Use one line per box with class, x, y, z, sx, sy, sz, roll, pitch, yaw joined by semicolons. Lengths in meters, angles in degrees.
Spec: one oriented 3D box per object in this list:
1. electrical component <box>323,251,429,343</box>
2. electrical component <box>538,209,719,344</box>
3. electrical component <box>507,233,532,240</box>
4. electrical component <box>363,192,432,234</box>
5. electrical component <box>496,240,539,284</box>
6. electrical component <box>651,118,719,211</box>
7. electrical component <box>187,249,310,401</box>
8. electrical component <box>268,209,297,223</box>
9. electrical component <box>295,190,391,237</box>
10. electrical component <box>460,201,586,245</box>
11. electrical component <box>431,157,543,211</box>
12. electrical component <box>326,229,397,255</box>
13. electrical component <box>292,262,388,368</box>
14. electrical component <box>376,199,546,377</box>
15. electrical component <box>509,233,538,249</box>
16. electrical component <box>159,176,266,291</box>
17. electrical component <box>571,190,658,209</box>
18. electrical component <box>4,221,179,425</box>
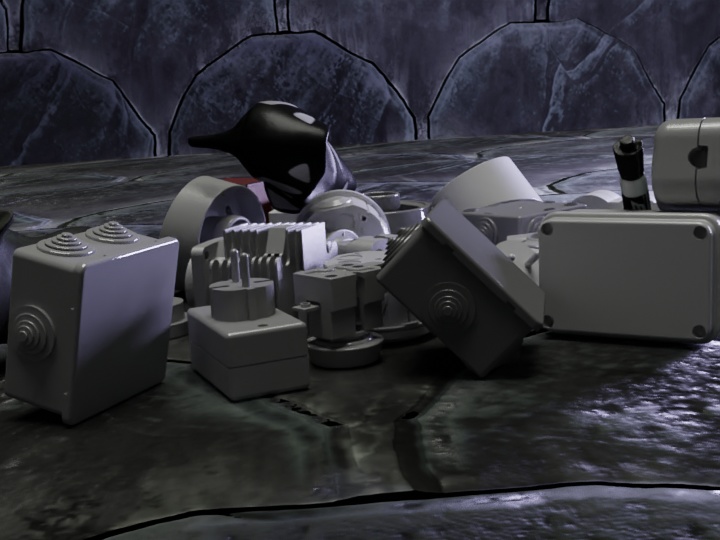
electrical component;0.013;0.017;0.714;0.080;0.051;0.080;-3;10;1
electrical component;0.172;0.002;0.673;0.113;0.078;0.057;3;9;30
electrical component;0.150;-0.014;0.874;0.065;0.044;0.044;-7;9;10
electrical component;0.019;-0.042;1.014;0.108;0.060;0.108;-3;10;1
electrical component;0.097;0.005;0.726;0.077;0.043;0.079;-7;-20;-18
electrical component;0.226;-0.064;0.693;0.059;0.053;0.095;3;-3;35
electrical component;-0.067;0.026;0.621;0.047;0.075;0.083;-8;11;-23
electrical component;-0.055;-0.044;1.064;0.050;0.055;0.089;-1;10;12
electrical component;-0.014;-0.021;0.860;0.080;0.080;0.051;-4;14;-2
electrical component;0.144;-0.033;0.953;0.100;0.048;0.100;-12;12;-34
electrical component;0.122;-0.065;1.051;0.099;0.064;0.099;-27;-13;-7
electrical component;0.000;0.000;0.799;0.057;0.058;0.078;8;14;38
electrical component;-0.011;0.027;0.651;0.066;0.055;0.048;-12;13;-40
electrical component;0.060;0.010;0.631;0.048;0.100;0.099;-47;0;15
electrical component;0.133;-0.005;0.819;0.079;0.044;0.077;4;13;38
electrical component;-0.125;-0.028;0.891;0.064;0.099;0.099;10;16;30
electrical component;0.246;-0.040;0.951;0.138;0.052;0.074;3;12;32
electrical component;-0.147;0.026;0.591;0.048;0.099;0.100;15;16;21
